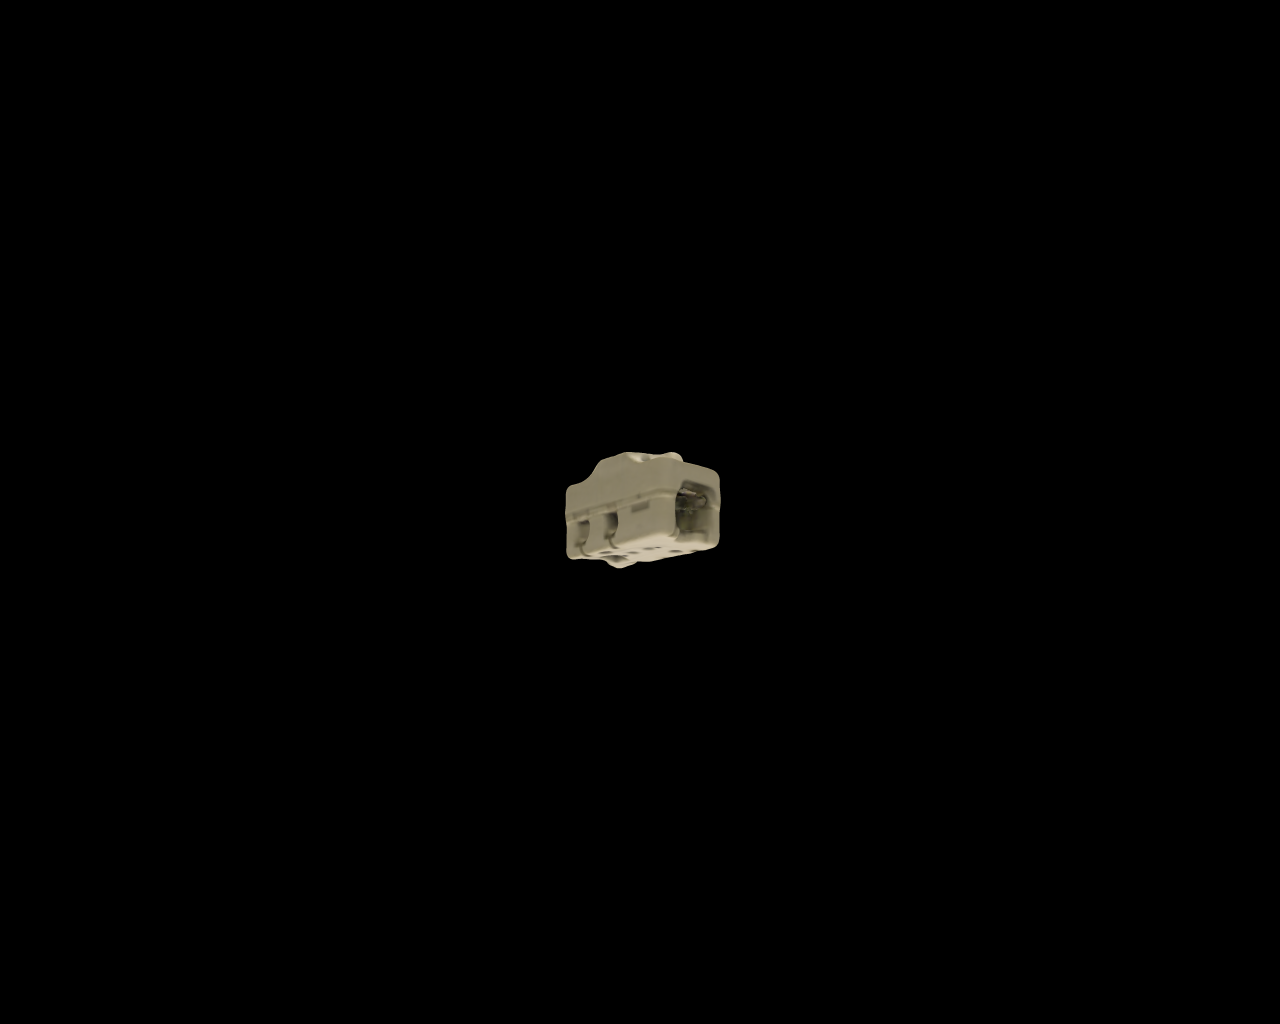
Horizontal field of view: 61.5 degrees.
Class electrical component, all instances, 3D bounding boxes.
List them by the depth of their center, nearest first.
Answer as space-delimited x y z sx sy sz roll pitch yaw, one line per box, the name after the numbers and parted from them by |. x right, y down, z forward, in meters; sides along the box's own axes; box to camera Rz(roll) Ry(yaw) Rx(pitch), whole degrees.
0.001 -0.003 0.650 0.050 0.056 0.089 14 -20 -42 | electrical component
